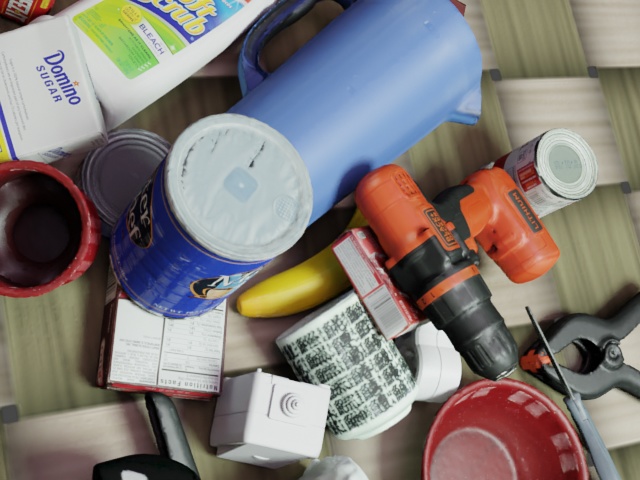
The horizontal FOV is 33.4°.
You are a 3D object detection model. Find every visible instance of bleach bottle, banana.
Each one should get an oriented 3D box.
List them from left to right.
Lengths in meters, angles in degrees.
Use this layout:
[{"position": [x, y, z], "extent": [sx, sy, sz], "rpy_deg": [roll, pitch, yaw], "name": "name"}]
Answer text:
[{"position": [-0.117, -0.192, 0.876], "extent": [0.102, 0.068, 0.250], "rpy_deg": [48, 58, -4], "name": "bleach bottle"}, {"position": [0.012, 0.007, 0.894], "extent": [0.070, 0.037, 0.197], "rpy_deg": [29, 57, 16], "name": "banana"}]

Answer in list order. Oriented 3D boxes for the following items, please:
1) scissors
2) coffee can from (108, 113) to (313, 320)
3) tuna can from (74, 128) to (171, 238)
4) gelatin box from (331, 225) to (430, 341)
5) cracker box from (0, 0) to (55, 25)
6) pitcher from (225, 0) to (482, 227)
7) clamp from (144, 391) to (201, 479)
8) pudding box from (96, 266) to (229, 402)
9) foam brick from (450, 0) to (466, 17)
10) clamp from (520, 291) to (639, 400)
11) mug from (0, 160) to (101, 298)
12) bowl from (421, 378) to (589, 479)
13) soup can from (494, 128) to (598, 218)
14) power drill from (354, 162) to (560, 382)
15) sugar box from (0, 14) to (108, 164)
[{"position": [0.224, 0.156, 0.907], "extent": [0.016, 0.096, 0.201], "rpy_deg": [-26, 110, 10], "name": "scissors"}, {"position": [-0.080, -0.012, 0.747], "extent": [0.102, 0.141, 0.103], "rpy_deg": [10, 66, -23], "name": "coffee can"}, {"position": [-0.147, -0.041, 0.831], "extent": [0.086, 0.034, 0.086], "rpy_deg": [8, 71, -24], "name": "tuna can"}, {"position": [0.058, 0.028, 0.839], "extent": [0.073, 0.030, 0.089], "rpy_deg": [-14, 69, -54], "name": "gelatin box"}, {"position": [-0.287, -0.280, 0.815], "extent": [0.213, 0.072, 0.164], "rpy_deg": [21, 68, -20], "name": "cracker box"}, {"position": [0.004, -0.110, 0.878], "extent": [0.242, 0.149, 0.145], "rpy_deg": [-41, 128, -26], "name": "pitcher"}, {"position": [-0.089, 0.221, 0.773], "extent": [0.210, 0.036, 0.164], "rpy_deg": [33, 73, -15], "name": "clamp"}, {"position": [-0.117, 0.062, 0.812], "extent": [0.089, 0.039, 0.113], "rpy_deg": [11, 72, -23], "name": "pudding box"}, {"position": [0.086, -0.203, 0.981], "extent": [0.078, 0.053, 0.051], "rpy_deg": [25, 65, -18], "name": "foam brick"}, {"position": [0.264, 0.095, 0.984], "extent": [0.171, 0.039, 0.120], "rpy_deg": [7, 70, -24], "name": "clamp"}, {"position": [-0.212, -0.002, 0.753], "extent": [0.117, 0.081, 0.093], "rpy_deg": [-24, 89, -2], "name": "mug"}, {"position": [0.142, 0.198, 0.884], "extent": [0.161, 0.055, 0.162], "rpy_deg": [8, 71, -24], "name": "bowl"}, {"position": [0.191, -0.052, 0.958], "extent": [0.068, 0.102, 0.068], "rpy_deg": [8, 71, -23], "name": "soup can"}, {"position": [0.125, 0.013, 0.855], "extent": [0.187, 0.057, 0.184], "rpy_deg": [-16, 71, -57], "name": "power drill"}, {"position": [-0.246, -0.088, 0.754], "extent": [0.176, 0.048, 0.093], "rpy_deg": [-16, 83, -6], "name": "sugar box"}]
